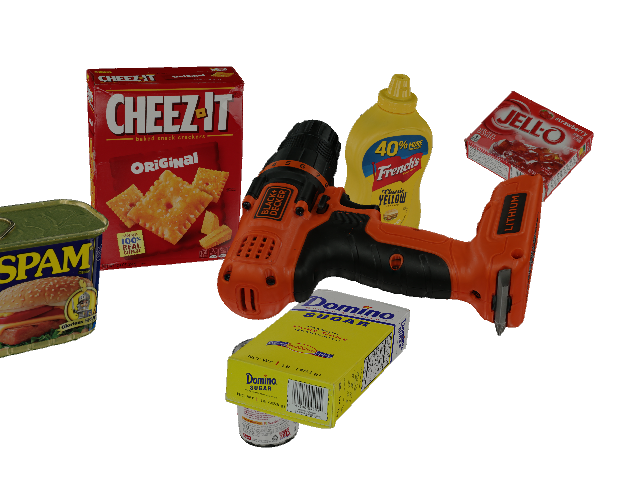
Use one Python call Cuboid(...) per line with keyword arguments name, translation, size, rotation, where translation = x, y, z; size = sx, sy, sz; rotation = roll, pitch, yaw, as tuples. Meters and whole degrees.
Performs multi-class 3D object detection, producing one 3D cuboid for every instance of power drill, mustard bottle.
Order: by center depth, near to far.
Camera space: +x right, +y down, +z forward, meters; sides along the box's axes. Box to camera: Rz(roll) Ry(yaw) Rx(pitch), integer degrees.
Cuboid(name="power drill", translation=(0.043, -0.013, 0.678), size=(0.188, 0.057, 0.184), rotation=(5, 41, 14))
Cuboid(name="mustard bottle", translation=(0.072, -0.086, 1.143), size=(0.096, 0.192, 0.058), rotation=(-6, 32, -23))

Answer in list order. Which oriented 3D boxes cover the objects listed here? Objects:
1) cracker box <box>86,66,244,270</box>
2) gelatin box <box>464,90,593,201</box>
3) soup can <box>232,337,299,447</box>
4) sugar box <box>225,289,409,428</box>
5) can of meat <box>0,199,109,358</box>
Cuboid(name="cracker box", translation=(-0.171, -0.079, 1.180), size=(0.164, 0.214, 0.072), rotation=(-4, 25, -18))
Cuboid(name="gelatin box", translation=(0.186, -0.086, 0.955), size=(0.089, 0.073, 0.030), rotation=(35, -23, 27))
Cuboid(name="soup can", translation=(-0.059, 0.165, 1.166), size=(0.068, 0.102, 0.068), rotation=(-2, 24, 1))
Cuboid(name="sugar box", translation=(0.003, 0.092, 0.887), size=(0.093, 0.048, 0.176), rotation=(12, 23, 20))
Cuboid(name="can of meat", translation=(-0.196, 0.025, 0.711), size=(0.101, 0.084, 0.058), rotation=(-11, 29, -39))
